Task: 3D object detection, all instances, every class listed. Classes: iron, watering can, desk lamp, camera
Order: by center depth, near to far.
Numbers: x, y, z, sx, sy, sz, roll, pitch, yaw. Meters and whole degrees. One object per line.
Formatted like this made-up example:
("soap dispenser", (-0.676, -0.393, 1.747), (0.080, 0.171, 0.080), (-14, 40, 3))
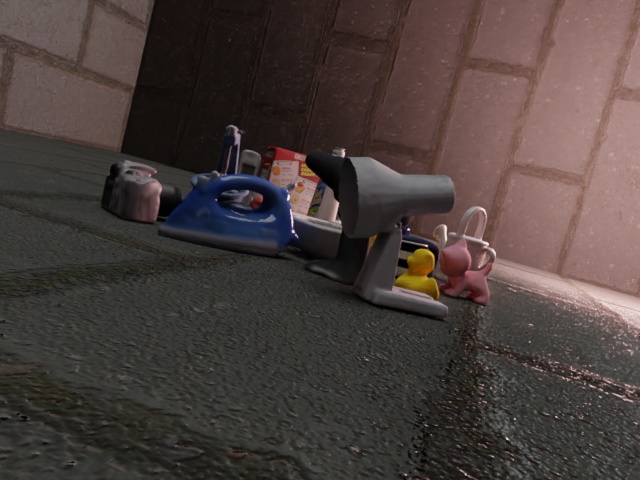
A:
("desk lamp", (0.112, -0.009, 0.877), (0.203, 0.213, 0.117), (13, 6, -14))
("iron", (-0.153, -0.058, 1.029), (0.259, 0.141, 0.118), (10, 7, -38))
("camera", (-0.331, -0.091, 1.099), (0.137, 0.101, 0.142), (10, 7, -39))
("watering can", (0.347, 0.011, 1.387), (0.172, 0.194, 0.101), (18, 6, 26))

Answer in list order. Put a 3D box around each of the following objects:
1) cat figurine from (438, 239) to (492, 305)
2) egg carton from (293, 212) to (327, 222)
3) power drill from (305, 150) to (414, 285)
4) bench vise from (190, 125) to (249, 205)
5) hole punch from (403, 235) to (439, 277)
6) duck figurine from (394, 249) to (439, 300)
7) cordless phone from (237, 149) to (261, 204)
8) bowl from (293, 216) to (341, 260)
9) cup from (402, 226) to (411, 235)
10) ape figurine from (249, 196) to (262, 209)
("cat figurine", (0.290, 0.059, 1.159), (0.128, 0.118, 0.067), (14, 6, -11))
("egg carton", (-0.034, -0.019, 1.322), (0.150, 0.069, 0.107), (15, 6, 1))
("power drill", (0.046, -0.037, 0.999), (0.228, 0.208, 0.076), (18, 7, 29))
("bench vise", (-0.216, -0.136, 1.230), (0.122, 0.220, 0.207), (13, 6, -19))
("hole punch", (0.216, 0.037, 1.318), (0.108, 0.091, 0.101), (16, 6, 13))
("duck figurine", (0.181, 0.060, 1.030), (0.078, 0.086, 0.104), (13, 6, -19))
("cordless phone", (-0.152, -0.120, 1.409), (0.148, 0.185, 0.094), (13, 6, -19))
("bowl", (0.011, 0.004, 1.185), (0.167, 0.075, 0.167), (15, 6, -1))
("cup", (0.188, -0.003, 1.615), (0.117, 0.095, 0.092), (16, 6, 7))
("ape figurine", (-0.141, -0.050, 1.230), (0.078, 0.092, 0.076), (12, 7, -29))
